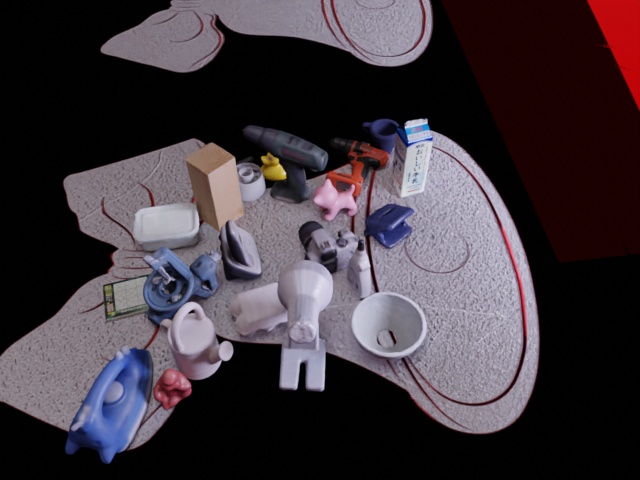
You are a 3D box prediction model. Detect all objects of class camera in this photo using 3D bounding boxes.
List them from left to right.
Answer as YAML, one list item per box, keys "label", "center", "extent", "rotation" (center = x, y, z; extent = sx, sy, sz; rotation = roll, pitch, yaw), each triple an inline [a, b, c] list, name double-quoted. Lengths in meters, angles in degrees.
- label: "camera"
  center: [0.013, 0.005, 1.430]
  extent: [0.143, 0.101, 0.136]
  rotation: [-19, 52, -16]

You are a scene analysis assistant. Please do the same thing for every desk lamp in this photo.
- label: "desk lamp"
  center: [-0.032, 0.180, 1.206]
  extent: [0.118, 0.214, 0.203]
  rotation: [0, 49, 1]

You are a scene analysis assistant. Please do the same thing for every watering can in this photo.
- label: "watering can"
  center: [-0.260, 0.205, 1.198]
  extent: [0.172, 0.194, 0.101]
  rotation: [5, 50, 4]

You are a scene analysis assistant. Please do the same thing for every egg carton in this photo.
- label: "egg carton"
  center: [-0.130, 0.161, 1.317]
  extent: [0.150, 0.069, 0.107]
  rotation: [-18, 52, -14]

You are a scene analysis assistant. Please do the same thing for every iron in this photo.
- label: "iron"
  center: [-0.417, 0.301, 1.151]
  extent: [0.118, 0.141, 0.258]
  rotation: [10, 50, 9]

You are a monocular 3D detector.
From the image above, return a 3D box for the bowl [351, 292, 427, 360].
- label: "bowl"
  center: [0.150, 0.203, 1.277]
  extent: [0.167, 0.075, 0.167]
  rotation: [0, 49, 0]

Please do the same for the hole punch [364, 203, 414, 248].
- label: "hole punch"
  center: [0.176, -0.049, 1.482]
  extent: [0.109, 0.091, 0.100]
  rotation: [-37, 58, -27]

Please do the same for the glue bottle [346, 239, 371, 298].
- label: "glue bottle"
  center: [0.093, 0.059, 1.336]
  extent: [0.037, 0.173, 0.078]
  rotation: [-20, 52, -16]

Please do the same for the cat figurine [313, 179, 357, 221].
- label: "cat figurine"
  center: [0.036, -0.114, 1.520]
  extent: [0.128, 0.118, 0.067]
  rotation: [-16, 51, -13]

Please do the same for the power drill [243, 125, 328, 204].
- label: "power drill"
  center: [-0.092, -0.202, 1.536]
  extent: [0.229, 0.208, 0.076]
  rotation: [12, 51, 11]

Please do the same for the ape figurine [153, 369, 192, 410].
- label: "ape figurine"
  center: [-0.307, 0.299, 1.185]
  extent: [0.077, 0.092, 0.076]
  rotation: [2, 49, 3]

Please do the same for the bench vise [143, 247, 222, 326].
- label: "bench vise"
  center: [-0.325, 0.069, 1.297]
  extent: [0.121, 0.220, 0.208]
  rotation: [20, 52, 17]

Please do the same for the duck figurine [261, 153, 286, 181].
- label: "duck figurine"
  center: [-0.121, -0.224, 1.636]
  extent: [0.104, 0.086, 0.077]
  rotation: [-9, 50, -7]

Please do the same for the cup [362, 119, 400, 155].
- label: "cup"
  center: [0.177, -0.299, 1.693]
  extent: [0.117, 0.095, 0.092]
  rotation: [18, 52, 16]

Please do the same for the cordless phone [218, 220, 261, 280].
- label: "cordless phone"
  center: [-0.201, -0.003, 1.382]
  extent: [0.094, 0.185, 0.147]
  rotation: [-13, 51, -11]
